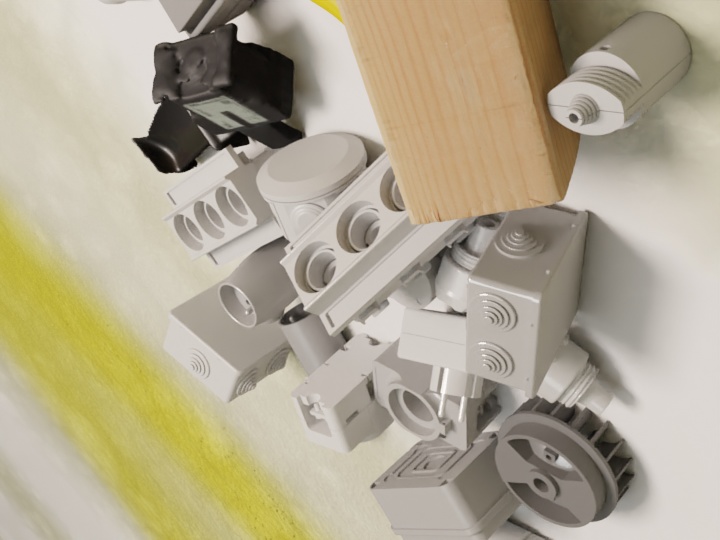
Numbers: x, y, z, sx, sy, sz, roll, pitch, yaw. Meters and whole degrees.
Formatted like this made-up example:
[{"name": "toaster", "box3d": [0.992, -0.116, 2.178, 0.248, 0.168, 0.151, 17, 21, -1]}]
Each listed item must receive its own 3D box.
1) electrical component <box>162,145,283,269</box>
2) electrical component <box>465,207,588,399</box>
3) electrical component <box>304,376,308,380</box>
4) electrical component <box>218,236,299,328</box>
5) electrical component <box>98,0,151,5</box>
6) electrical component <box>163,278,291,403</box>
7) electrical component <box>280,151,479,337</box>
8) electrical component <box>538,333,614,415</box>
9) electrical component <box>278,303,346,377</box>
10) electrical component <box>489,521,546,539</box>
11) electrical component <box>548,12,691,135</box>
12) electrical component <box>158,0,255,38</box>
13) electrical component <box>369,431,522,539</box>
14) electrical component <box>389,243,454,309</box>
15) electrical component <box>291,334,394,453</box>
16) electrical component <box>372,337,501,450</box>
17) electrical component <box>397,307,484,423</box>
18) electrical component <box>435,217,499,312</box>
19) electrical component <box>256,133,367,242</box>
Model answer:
[{"name": "electrical component", "box3d": [-0.101, -0.054, 0.869, 0.078, 0.063, 0.121, 56, 146, -8]}, {"name": "electrical component", "box3d": [0.103, 0.016, 0.673, 0.048, 0.099, 0.099, 16, 135, 21]}, {"name": "electrical component", "box3d": [-0.026, 0.121, 0.970, 0.065, 0.044, 0.044, 50, 146, 9]}, {"name": "electrical component", "box3d": [-0.078, 0.019, 0.899, 0.043, 0.077, 0.079, 39, 145, 16]}, {"name": "electrical component", "box3d": [-0.178, -0.222, 0.818, 0.046, 0.040, 0.040, 11, 130, 35]}, {"name": "electrical component", "box3d": [-0.116, 0.062, 0.967, 0.100, 0.100, 0.048, 38, 131, 17]}, {"name": "electrical component", "box3d": [0.015, -0.021, 0.714, 0.121, 0.063, 0.078, -43, 55, 19]}, {"name": "electrical component", "box3d": [0.142, 0.073, 0.731, 0.062, 0.048, 0.048, 37, 144, 7]}, {"name": "electrical component", "box3d": [-0.032, 0.069, 0.925, 0.043, 0.043, 0.081, -5, 119, 51]}, {"name": "electrical component", "box3d": [0.127, 0.236, 0.903, 0.081, 0.043, 0.043, 20, 136, 37]}, {"name": "electrical component", "box3d": [0.130, -0.096, 0.549, 0.043, 0.081, 0.043, 30, 141, 27]}, {"name": "electrical component", "box3d": [-0.116, -0.215, 0.734, 0.096, 0.061, 0.062, 53, 146, -4]}, {"name": "electrical component", "box3d": [0.073, 0.179, 0.879, 0.113, 0.078, 0.057, -19, 105, 54]}, {"name": "electrical component", "box3d": [0.000, 0.000, 0.795, 0.138, 0.074, 0.052, 11, 130, 43]}, {"name": "electrical component", "box3d": [-0.004, 0.103, 0.884, 0.050, 0.089, 0.055, 12, 130, 43]}, {"name": "electrical component", "box3d": [0.057, 0.094, 0.836, 0.089, 0.056, 0.050, 26, 139, 32]}, {"name": "electrical component", "box3d": [0.071, 0.071, 0.774, 0.083, 0.047, 0.075, 9, 89, 45]}, {"name": "electrical component", "box3d": [0.078, -0.005, 0.732, 0.043, 0.043, 0.062, 31, 122, 26]}, {"name": "electrical component", "box3d": [-0.029, -0.059, 0.769, 0.080, 0.080, 0.051, 15, 138, 41]}]
